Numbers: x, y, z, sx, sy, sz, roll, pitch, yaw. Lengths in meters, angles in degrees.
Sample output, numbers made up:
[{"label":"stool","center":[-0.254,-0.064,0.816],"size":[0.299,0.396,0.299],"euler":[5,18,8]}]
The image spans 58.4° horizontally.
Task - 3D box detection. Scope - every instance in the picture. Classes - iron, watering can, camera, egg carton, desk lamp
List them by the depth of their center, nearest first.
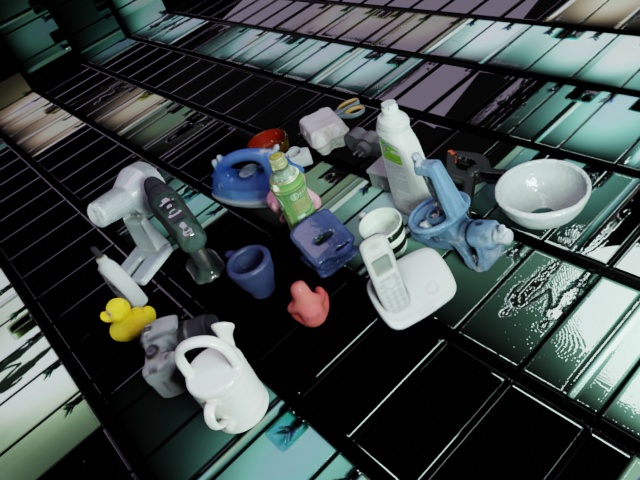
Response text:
[{"label":"watering can","center":[-0.163,0.211,0.914],"size":[0.101,0.194,0.172],"euler":[-26,40,-4]},{"label":"camera","center":[-0.252,0.191,1.050],"size":[0.137,0.101,0.143],"euler":[-20,40,2]},{"label":"desk lamp","center":[-0.421,-0.042,1.302],"size":[0.117,0.214,0.203],"euler":[3,46,28]},{"label":"iron","center":[-0.178,-0.163,1.383],"size":[0.257,0.142,0.119],"euler":[-2,44,23]},{"label":"egg carton","center":[0.009,-0.285,1.490],"size":[0.107,0.070,0.150],"euler":[-27,40,-6]}]

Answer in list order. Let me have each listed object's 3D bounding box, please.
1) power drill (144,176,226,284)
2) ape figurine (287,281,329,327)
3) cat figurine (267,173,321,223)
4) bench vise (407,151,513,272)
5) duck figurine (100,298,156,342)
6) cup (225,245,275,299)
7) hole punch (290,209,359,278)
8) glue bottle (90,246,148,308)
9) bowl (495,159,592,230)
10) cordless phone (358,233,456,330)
[{"label":"power drill","center":[-0.287,-0.015,1.213],"size":[0.076,0.209,0.228],"euler":[-35,41,-14]},{"label":"ape figurine","center":[-0.026,0.109,1.045],"size":[0.077,0.092,0.076],"euler":[-19,40,4]},{"label":"cat figurine","center":[-0.068,-0.095,1.274],"size":[0.067,0.118,0.128],"euler":[19,55,39]},{"label":"bench vise","center":[0.241,-0.060,1.011],"size":[0.206,0.220,0.122],"euler":[6,47,30]},{"label":"duck figurine","center":[-0.396,0.153,1.172],"size":[0.104,0.086,0.077],"euler":[-19,40,4]},{"label":"cup","center":[-0.137,0.068,1.141],"size":[0.117,0.095,0.092],"euler":[19,55,39]},{"label":"hole punch","center":[0.011,0.004,1.147],"size":[0.109,0.091,0.100],"euler":[-36,41,-16]},{"label":"glue bottle","center":[-0.433,0.076,1.207],"size":[0.077,0.173,0.037],"euler":[13,51,35]},{"label":"bowl","center":[0.411,-0.072,1.061],"size":[0.167,0.075,0.167],"euler":[-13,40,11]},{"label":"cordless phone","center":[0.142,0.049,0.962],"size":[0.148,0.185,0.093],"euler":[-32,40,-11]}]
